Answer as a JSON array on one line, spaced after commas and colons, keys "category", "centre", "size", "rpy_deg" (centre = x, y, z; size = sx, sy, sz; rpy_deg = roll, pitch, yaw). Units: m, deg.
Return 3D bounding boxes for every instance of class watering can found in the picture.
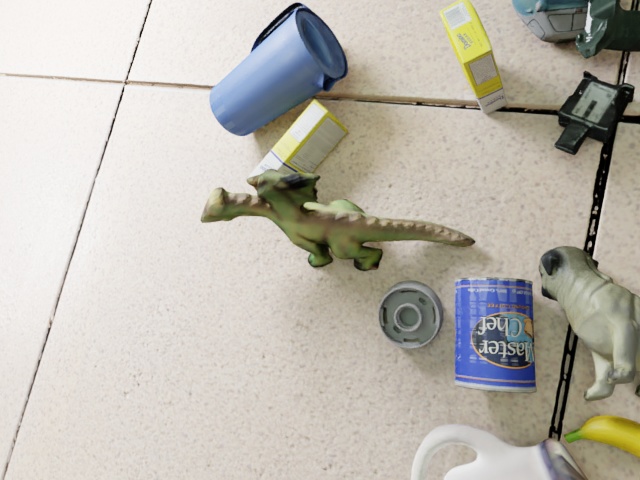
[{"category": "watering can", "centre": [0.246, 0.389, 0.615], "size": [0.223, 0.103, 0.353], "rpy_deg": [-27, 67, 17]}]

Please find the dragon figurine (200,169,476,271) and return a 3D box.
[{"category": "dragon figurine", "centre": [0.002, -0.039, 0.766], "size": [0.410, 0.240, 0.124], "rpy_deg": [0, 75, 28]}]
